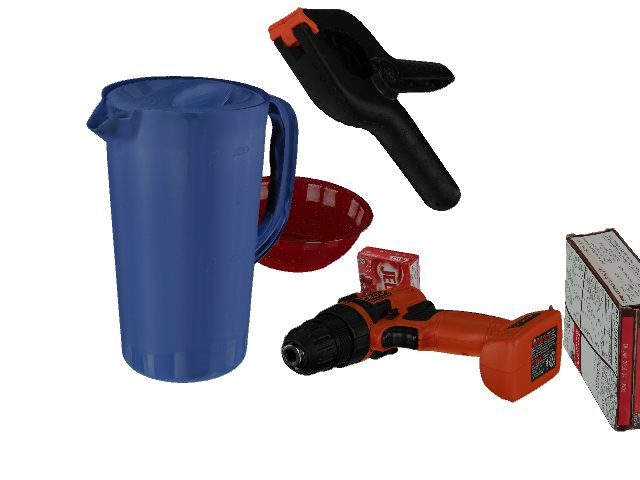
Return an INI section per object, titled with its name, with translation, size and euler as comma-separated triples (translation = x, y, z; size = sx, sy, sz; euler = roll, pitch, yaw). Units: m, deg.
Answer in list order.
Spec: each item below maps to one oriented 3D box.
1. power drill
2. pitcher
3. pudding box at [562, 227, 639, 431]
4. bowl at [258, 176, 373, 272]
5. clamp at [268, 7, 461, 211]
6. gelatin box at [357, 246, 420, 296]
[power drill]
translation = 0.085, 0.081, 0.860
size = 0.188, 0.057, 0.184
euler = 9, 16, 35
[pitcher]
translation = -0.103, -0.012, 0.892
size = 0.149, 0.243, 0.145
euler = 5, 21, 6
[pudding box]
translation = 0.190, 0.055, 0.690
size = 0.039, 0.090, 0.113
euler = -6, 25, -5
[bowl]
translation = -0.029, -0.012, 1.109
size = 0.162, 0.055, 0.162
euler = 5, 26, -3
[clamp]
translation = 0.037, -0.091, 0.701
size = 0.171, 0.120, 0.039
euler = 19, -40, -40
[gelatin box]
translation = 0.086, 0.055, 1.332
size = 0.073, 0.089, 0.030
euler = 11, 32, 28
